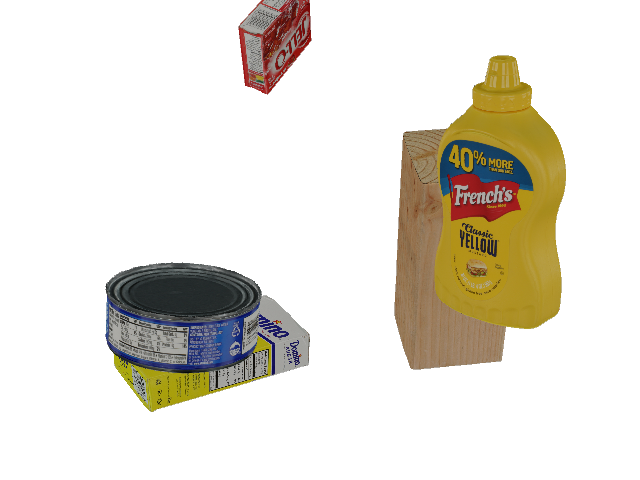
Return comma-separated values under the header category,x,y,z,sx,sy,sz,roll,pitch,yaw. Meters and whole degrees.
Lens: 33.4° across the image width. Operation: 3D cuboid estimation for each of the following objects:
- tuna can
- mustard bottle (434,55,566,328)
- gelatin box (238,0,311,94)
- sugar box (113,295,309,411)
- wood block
category,x,y,z,sx,sy,sz,roll,pitch,yaw
tuna can,-0.076,0.042,0.593,0.086,0.034,0.086,4,17,-2
mustard bottle,0.129,-0.037,0.768,0.096,0.192,0.058,19,30,41
gelatin box,-0.040,-0.194,1.005,0.030,0.089,0.073,23,-35,19
sugar box,-0.108,0.109,1.068,0.176,0.048,0.093,-16,33,-27
wood block,0.121,0.009,0.974,0.090,0.206,0.090,-5,35,-6
